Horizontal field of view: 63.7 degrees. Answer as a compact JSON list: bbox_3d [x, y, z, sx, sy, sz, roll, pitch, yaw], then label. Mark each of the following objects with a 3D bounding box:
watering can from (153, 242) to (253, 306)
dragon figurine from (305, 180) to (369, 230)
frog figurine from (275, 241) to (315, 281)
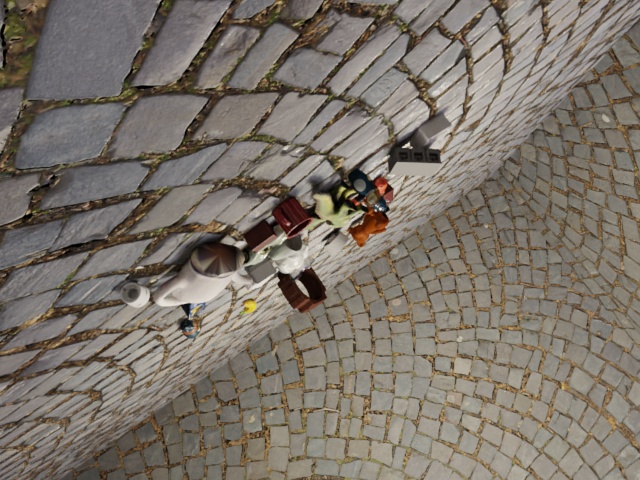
[{"bbox_3d":[-0.277,0.091,1.384,0.350,0.105,0.220,-13,154,-49],"label":"watering can"},{"bbox_3d":[0.005,-0.081,1.610,0.240,0.124,0.410,-33,162,26],"label":"dragon figurine"},{"bbox_3d":[-0.103,0.048,1.844,0.137,0.125,0.156,-28,131,-1],"label":"frog figurine"}]
